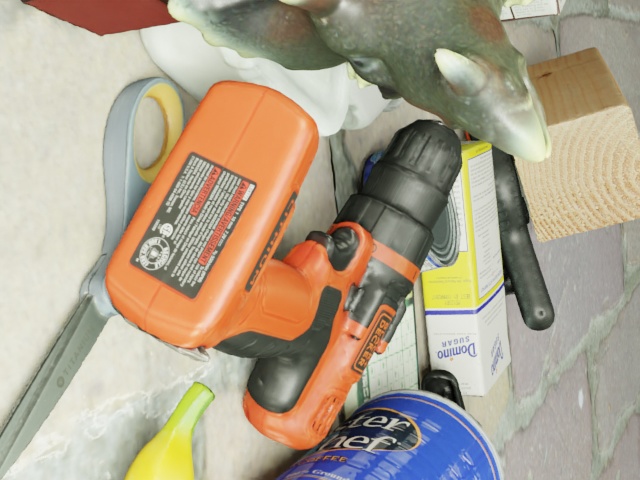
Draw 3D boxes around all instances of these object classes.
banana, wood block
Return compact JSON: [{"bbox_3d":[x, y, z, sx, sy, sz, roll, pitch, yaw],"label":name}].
[{"bbox_3d":[-0.050,0.159,0.455,0.069,0.037,0.198,-24,119,-26],"label":"banana"},{"bbox_3d":[0.206,-0.085,0.877,0.206,0.091,0.090,-70,143,-67],"label":"wood block"}]

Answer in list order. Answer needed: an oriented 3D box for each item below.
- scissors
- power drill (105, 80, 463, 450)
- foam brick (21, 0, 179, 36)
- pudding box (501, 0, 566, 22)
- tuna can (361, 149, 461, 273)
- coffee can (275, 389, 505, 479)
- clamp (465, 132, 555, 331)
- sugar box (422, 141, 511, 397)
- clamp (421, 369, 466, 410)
[{"bbox_3d":[-0.089,0.000,0.433,0.201,0.016,0.096,-49,129,-54],"label":"scissors"},{"bbox_3d":[-0.003,0.001,0.485,0.184,0.057,0.187,-63,152,-6],"label":"power drill"},{"bbox_3d":[-0.081,-0.128,0.421,0.052,0.051,0.078,13,76,-61],"label":"foam brick"},{"bbox_3d":[0.134,-0.221,0.814,0.039,0.090,0.113,-63,142,-41],"label":"pudding box"},{"bbox_3d":[0.060,-0.021,0.695,0.086,0.034,0.086,39,43,-50],"label":"tuna can"},{"bbox_3d":[0.027,0.148,0.555,0.140,0.103,0.103,-24,109,-61],"label":"coffee can"},{"bbox_3d":[0.148,-0.016,0.867,0.120,0.039,0.171,-163,-121,-83],"label":"clamp"},{"bbox_3d":[0.105,0.018,0.784,0.093,0.048,0.176,-25,113,-66],"label":"sugar box"},{"bbox_3d":[0.107,0.184,0.772,0.209,0.036,0.164,31,59,-65],"label":"clamp"}]
